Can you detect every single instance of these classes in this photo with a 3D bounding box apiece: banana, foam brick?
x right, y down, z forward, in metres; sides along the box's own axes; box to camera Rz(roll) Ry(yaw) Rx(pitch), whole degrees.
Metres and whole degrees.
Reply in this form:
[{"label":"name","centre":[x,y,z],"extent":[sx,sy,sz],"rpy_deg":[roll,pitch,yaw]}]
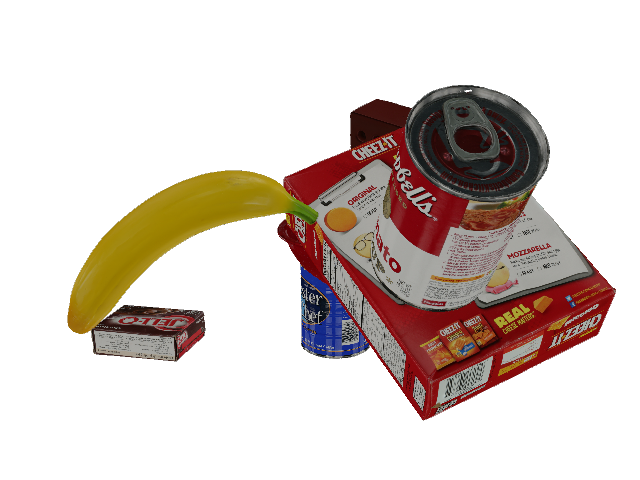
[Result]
[{"label":"banana","centre":[-0.103,0.000,0.745],"extent":[0.198,0.069,0.037],"rpy_deg":[-25,13,8]},{"label":"foam brick","centre":[0.077,-0.118,1.188],"extent":[0.078,0.053,0.051],"rpy_deg":[21,37,35]}]

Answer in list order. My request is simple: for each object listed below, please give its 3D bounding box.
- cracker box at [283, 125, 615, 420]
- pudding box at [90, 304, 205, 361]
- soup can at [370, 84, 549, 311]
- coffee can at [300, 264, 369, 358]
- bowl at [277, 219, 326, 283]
[{"label":"cracker box","centre":[0.093,0.012,0.825],"extent":[0.164,0.214,0.072],"rpy_deg":[-24,-34,-18]},{"label":"pudding box","centre":[-0.209,0.112,1.301],"extent":[0.114,0.039,0.090],"rpy_deg":[1,14,16]},{"label":"soup can","centre":[0.066,-0.018,0.530],"extent":[0.068,0.068,0.102],"rpy_deg":[0,-34,-9]},{"label":"coffee can","centre":[0.022,0.083,1.526],"extent":[0.103,0.140,0.103],"rpy_deg":[0,21,0]},{"label":"bowl","centre":[0.041,0.005,1.035],"extent":[0.162,0.055,0.162],"rpy_deg":[-6,17,2]}]
